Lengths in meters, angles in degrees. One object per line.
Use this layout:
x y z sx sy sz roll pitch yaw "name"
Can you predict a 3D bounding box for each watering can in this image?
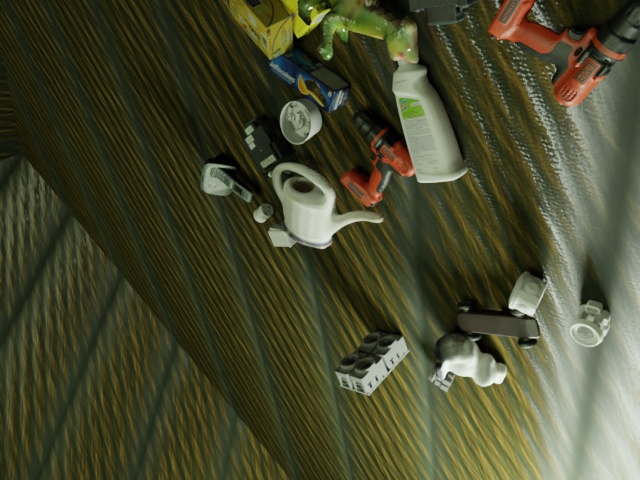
0.004 -0.066 1.316 0.351 0.219 0.105 33 50 27 "watering can"

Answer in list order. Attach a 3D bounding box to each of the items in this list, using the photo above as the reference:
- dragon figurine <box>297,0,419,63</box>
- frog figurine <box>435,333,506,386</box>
0.058 -0.483 0.921 0.123 0.412 0.239 -21 -5 -41 "dragon figurine"
0.354 0.282 1.217 0.159 0.134 0.126 -5 42 11 "frog figurine"
